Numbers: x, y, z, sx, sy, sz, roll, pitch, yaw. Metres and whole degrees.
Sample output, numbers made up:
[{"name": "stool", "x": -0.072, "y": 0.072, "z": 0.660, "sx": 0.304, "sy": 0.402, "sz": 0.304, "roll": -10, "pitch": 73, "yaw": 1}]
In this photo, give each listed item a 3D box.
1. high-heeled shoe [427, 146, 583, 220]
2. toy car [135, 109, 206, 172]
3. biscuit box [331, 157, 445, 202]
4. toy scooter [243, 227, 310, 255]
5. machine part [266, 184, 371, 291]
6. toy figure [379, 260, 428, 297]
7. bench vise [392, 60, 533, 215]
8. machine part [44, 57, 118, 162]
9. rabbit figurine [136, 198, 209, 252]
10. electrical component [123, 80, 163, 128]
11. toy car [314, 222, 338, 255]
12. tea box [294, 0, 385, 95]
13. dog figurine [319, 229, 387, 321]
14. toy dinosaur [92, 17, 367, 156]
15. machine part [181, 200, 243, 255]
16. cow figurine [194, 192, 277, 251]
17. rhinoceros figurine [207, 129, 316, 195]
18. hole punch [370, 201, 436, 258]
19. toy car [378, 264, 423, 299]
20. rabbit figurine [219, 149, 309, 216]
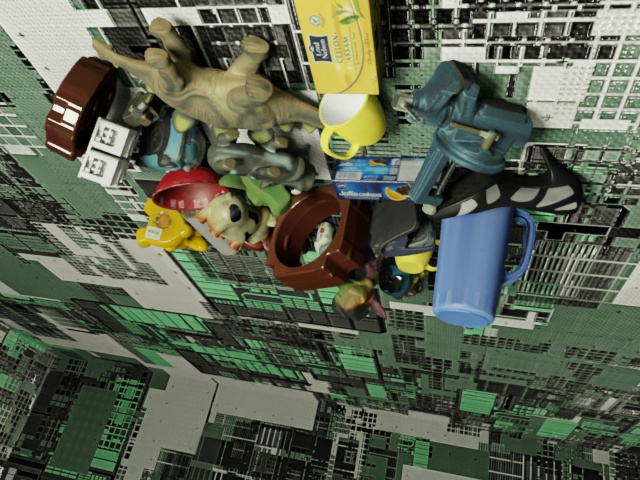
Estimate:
[{"name": "high-heeled shoe", "x": 0.318, "y": -0.059, "z": 0.919, "sx": 0.249, "sy": 0.086, "sz": 0.145, "roll": -27, "pitch": 116, "yaw": 13}, {"name": "toy car", "x": -0.273, "y": -0.174, "z": 1.016, "sx": 0.162, "sy": 0.109, "sz": 0.103, "roll": -4, "pitch": 165, "yaw": 45}, {"name": "biscuit box", "x": 0.126, "y": -0.111, "z": 0.990, "sx": 0.203, "sy": 0.059, "sz": 0.062, "roll": 4, "pitch": 150, "yaw": 18}, {"name": "toy scooter", "x": -0.121, "y": 0.005, "z": 1.294, "sx": 0.184, "sy": 0.075, "sz": 0.135, "roll": 18, "pitch": 159, "yaw": -9}, {"name": "machine part", "x": -0.002, "y": -0.003, "z": 1.091, "sx": 0.202, "sy": 0.201, "sz": 0.087, "roll": -13, "pitch": 143, "yaw": 39}, {"name": "toy figure", "x": 0.178, "y": 0.088, "z": 1.232, "sx": 0.082, "sy": 0.180, "sz": 0.089, "roll": 45, "pitch": 112, "yaw": 12}, {"name": "bench vise", "x": 0.193, "y": -0.138, "z": 0.819, "sx": 0.223, "sy": 0.129, "sz": 0.240, "roll": 2, "pitch": 133, "yaw": -24}, {"name": "machine part", "x": -0.407, "y": -0.224, "z": 0.914, "sx": 0.056, "sy": 0.179, "sz": 0.179, "roll": 25, "pitch": 149, "yaw": -15}, {"name": "rabbit figurine", "x": -0.351, "y": -0.025, "z": 1.329, "sx": 0.162, "sy": 0.122, "sz": 0.173, "roll": 4, "pitch": 165, "yaw": 0}, {"name": "electrical component", "x": -0.304, "y": -0.236, "z": 0.923, "sx": 0.078, "sy": 0.102, "sz": 0.045, "roll": -11, "pitch": 139, "yaw": 22}, {"name": "toy car", "x": 0.034, "y": 0.032, "z": 1.271, "sx": 0.056, "sy": 0.073, "sz": 0.201, "roll": 0, "pitch": 148, "yaw": 18}, {"name": "tea box", "x": 0.032, "y": -0.280, "z": 0.724, "sx": 0.098, "sy": 0.068, "sz": 0.169, "roll": 4, "pitch": 151, "yaw": 16}, {"name": "dog figurine", "x": 0.093, "y": 0.064, "z": 1.102, "sx": 0.191, "sy": 0.219, "sz": 0.108, "roll": -41, "pitch": 123, "yaw": 9}, {"name": "toy dinosaur", "x": -0.127, "y": -0.227, "z": 0.863, "sx": 0.471, "sy": 0.105, "sz": 0.198, "roll": 16, "pitch": 159, "yaw": -8}, {"name": "machine part", "x": -0.250, "y": -0.036, "z": 1.271, "sx": 0.079, "sy": 0.079, "sz": 0.243, "roll": -2, "pitch": 149, "yaw": 26}, {"name": "cow figurine", "x": -0.163, "y": -0.044, "z": 1.133, "sx": 0.086, "sy": 0.127, "sz": 0.194, "roll": 44, "pitch": 180, "yaw": 26}, {"name": "rhinoceros figurine", "x": -0.095, "y": -0.124, "z": 0.909, "sx": 0.190, "sy": 0.073, "sz": 0.112, "roll": 9, "pitch": 162, "yaw": -22}, {"name": "hole punch", "x": 0.164, "y": -0.026, "z": 1.061, "sx": 0.116, "sy": 0.142, "sz": 0.092, "roll": -25, "pitch": 138, "yaw": 33}, {"name": "toy car", "x": 0.171, "y": 0.102, "z": 1.361, "sx": 0.202, "sy": 0.053, "sz": 0.089, "roll": 30, "pitch": 144, "yaw": -25}, {"name": "rabbit figurine", "x": -0.115, "y": -0.108, "z": 1.051, "sx": 0.159, "sy": 0.121, "sz": 0.170, "roll": 20, "pitch": 166, "yaw": -4}]
